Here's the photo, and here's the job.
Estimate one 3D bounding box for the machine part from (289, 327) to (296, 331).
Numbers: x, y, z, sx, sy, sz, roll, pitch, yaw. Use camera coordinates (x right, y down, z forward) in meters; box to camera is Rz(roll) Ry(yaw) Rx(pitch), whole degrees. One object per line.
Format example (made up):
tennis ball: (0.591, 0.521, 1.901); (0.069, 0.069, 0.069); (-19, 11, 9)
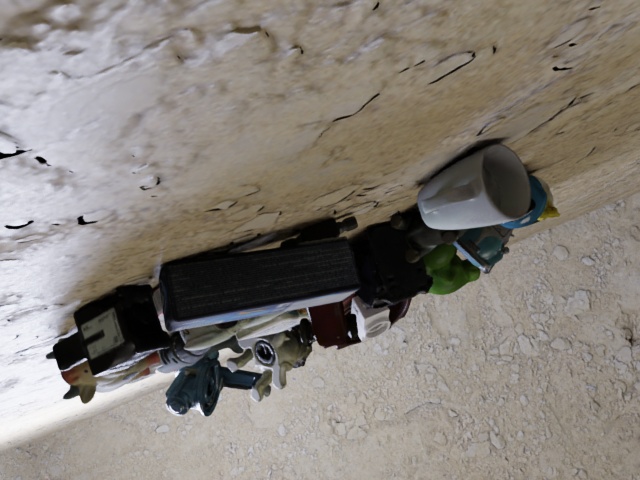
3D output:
machine part: (0.002, 0.140, 1.184); (0.243, 0.079, 0.079); (-19, 169, -10)

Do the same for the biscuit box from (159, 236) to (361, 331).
biscuit box: (-0.063, 0.046, 0.565); (0.203, 0.063, 0.059); (-7, 162, -23)

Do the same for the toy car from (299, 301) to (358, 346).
toy car: (0.004, 0.082, 0.756); (0.089, 0.053, 0.201); (-9, 135, 4)

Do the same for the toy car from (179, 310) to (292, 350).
toy car: (-0.105, 0.082, 0.689); (0.202, 0.073, 0.056); (-27, 169, 26)

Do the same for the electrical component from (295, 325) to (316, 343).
electrical component: (-0.037, 0.140, 1.039); (0.045, 0.102, 0.078); (-36, 135, 8)

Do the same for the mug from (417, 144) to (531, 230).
mug: (0.152, -0.044, 0.578); (0.109, 0.080, 0.107); (-23, 180, -36)

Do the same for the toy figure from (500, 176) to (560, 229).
toy figure: (0.294, -0.056, 0.801); (0.089, 0.082, 0.180); (-17, 178, 32)

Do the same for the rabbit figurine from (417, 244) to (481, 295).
rabbit figurine: (0.236, 0.039, 1.115); (0.159, 0.121, 0.170); (-28, 147, 2)

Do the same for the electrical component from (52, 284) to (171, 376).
electrical component: (-0.221, 0.102, 0.561); (0.119, 0.075, 0.047); (-32, 165, 24)

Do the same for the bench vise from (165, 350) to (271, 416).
bench vise: (-0.219, 0.302, 1.180); (0.241, 0.128, 0.223); (4, -166, 10)

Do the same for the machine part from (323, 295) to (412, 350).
machine part: (0.082, 0.126, 1.073); (0.201, 0.087, 0.201); (-19, 147, -16)

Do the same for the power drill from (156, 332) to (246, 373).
power drill: (-0.210, 0.202, 1.057); (0.232, 0.086, 0.207); (-29, 171, 39)

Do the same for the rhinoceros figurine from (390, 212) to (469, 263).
rhinoceros figurine: (0.184, -0.033, 0.709); (0.112, 0.073, 0.190); (-9, 163, -45)

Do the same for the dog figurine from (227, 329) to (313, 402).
dog figurine: (-0.063, 0.202, 1.049); (0.172, 0.121, 0.190); (-39, 172, 39)

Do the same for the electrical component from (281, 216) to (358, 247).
electrical component: (-0.001, -0.002, 0.629); (0.094, 0.021, 0.063); (-22, 169, -8)

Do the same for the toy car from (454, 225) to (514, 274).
toy car: (0.306, -0.014, 0.981); (0.103, 0.109, 0.161); (-47, 168, 24)

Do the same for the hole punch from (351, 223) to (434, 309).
hole punch: (0.090, 0.040, 0.792); (0.092, 0.115, 0.142); (-21, 172, 41)

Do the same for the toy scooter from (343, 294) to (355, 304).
toy scooter: (0.061, 0.060, 0.926); (0.184, 0.075, 0.135); (-27, 171, 3)

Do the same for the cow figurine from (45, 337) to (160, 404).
cow figurine: (-0.283, 0.159, 0.708); (0.127, 0.085, 0.195); (-23, 172, -30)
